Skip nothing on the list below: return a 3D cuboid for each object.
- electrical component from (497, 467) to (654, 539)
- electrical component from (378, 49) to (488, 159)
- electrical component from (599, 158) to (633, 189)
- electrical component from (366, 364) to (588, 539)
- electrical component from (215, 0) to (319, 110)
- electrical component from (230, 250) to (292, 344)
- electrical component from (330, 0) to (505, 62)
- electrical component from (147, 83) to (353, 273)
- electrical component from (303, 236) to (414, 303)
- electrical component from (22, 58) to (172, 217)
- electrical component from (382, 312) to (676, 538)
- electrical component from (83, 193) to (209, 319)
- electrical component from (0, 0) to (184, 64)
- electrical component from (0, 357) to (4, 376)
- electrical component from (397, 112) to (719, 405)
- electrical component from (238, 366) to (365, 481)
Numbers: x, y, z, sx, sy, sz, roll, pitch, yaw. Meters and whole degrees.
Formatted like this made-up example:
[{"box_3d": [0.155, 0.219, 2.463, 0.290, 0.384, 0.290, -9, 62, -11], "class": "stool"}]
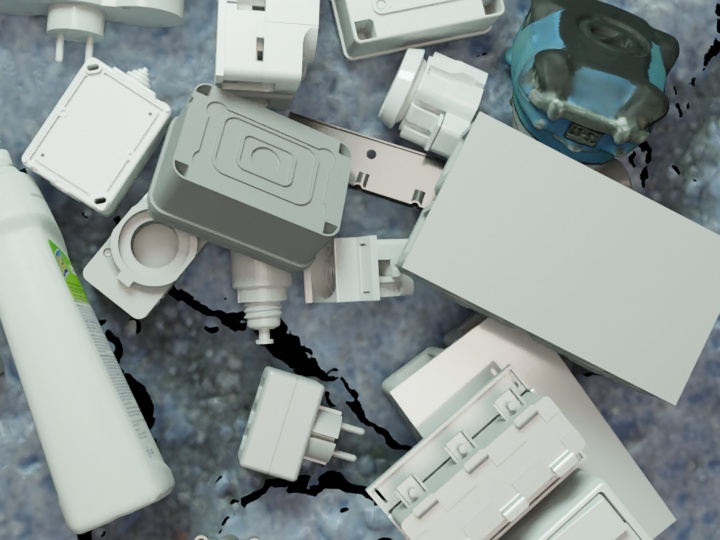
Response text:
[{"box_3d": [0.130, 0.180, 0.676, 0.096, 0.061, 0.061, -40, 95, -7], "class": "electrical component"}, {"box_3d": [0.048, -0.116, 0.734, 0.057, 0.058, 0.078, 23, 44, -3], "class": "electrical component"}, {"box_3d": [0.156, -0.052, 0.760, 0.078, 0.040, 0.040, -17, 91, -8], "class": "electrical component"}, {"box_3d": [0.077, 0.129, 0.669, 0.121, 0.063, 0.078, -40, 94, -7], "class": "electrical component"}, {"box_3d": [-0.061, -0.206, 0.700, 0.060, 0.105, 0.186, 2, 88, -9], "class": "electrical component"}, {"box_3d": [-0.066, 0.010, 0.726, 0.040, 0.040, 0.078, -3, 89, -8], "class": "electrical component"}, {"box_3d": [0.032, -0.210, 0.738, 0.109, 0.056, 0.108, -13, 90, -8], "class": "electrical component"}, {"box_3d": [-0.069, -0.055, 0.678, 0.113, 0.057, 0.078, 22, 55, -18], "class": "electrical component"}, {"box_3d": [0.000, 0.000, 0.722, 0.064, 0.081, 0.042, -1, 89, -31], "class": "electrical component"}, {"box_3d": [-0.166, -0.090, 0.703, 0.062, 0.061, 0.096, 33, 84, -6], "class": "electrical component"}, {"box_3d": [0.112, 0.124, 0.738, 0.105, 0.060, 0.186, -36, 93, -7], "class": "electrical component"}, {"box_3d": [-0.134, -0.016, 0.709, 0.050, 0.056, 0.089, 39, 83, -5], "class": "electrical component"}, {"box_3d": [-0.186, -0.172, 0.707, 0.138, 0.052, 0.073, 3, 88, -8], "class": "electrical component"}, {"box_3d": [-0.262, 0.043, 0.677, 0.047, 0.077, 0.065, -15, 91, -8], "class": "electrical component"}, {"box_3d": [0.129, -0.006, 0.679, 0.186, 0.060, 0.105, 27, 86, -3], "class": "electrical component"}, {"box_3d": [-0.036, 0.108, 0.723, 0.077, 0.047, 0.065, 18, 86, -7], "class": "electrical component"}]
